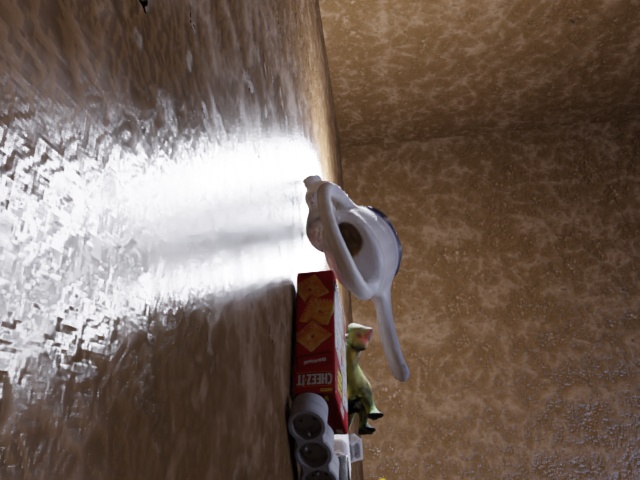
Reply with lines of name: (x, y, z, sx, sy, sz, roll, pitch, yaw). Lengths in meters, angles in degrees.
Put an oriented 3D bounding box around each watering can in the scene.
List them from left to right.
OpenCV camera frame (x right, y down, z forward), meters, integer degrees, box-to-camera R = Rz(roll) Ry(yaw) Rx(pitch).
watering can: (0.088, 0.057, 0.910, 0.349, 0.103, 0.225, 66, 22, 3)

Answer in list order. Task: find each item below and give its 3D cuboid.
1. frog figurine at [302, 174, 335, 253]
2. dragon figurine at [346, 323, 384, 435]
frog figurine: (0.003, -0.054, 1.081, 0.159, 0.121, 0.139, 48, 21, -6)
dragon figurine: (0.071, 0.351, 1.301, 0.400, 0.122, 0.249, 105, -15, -49)
